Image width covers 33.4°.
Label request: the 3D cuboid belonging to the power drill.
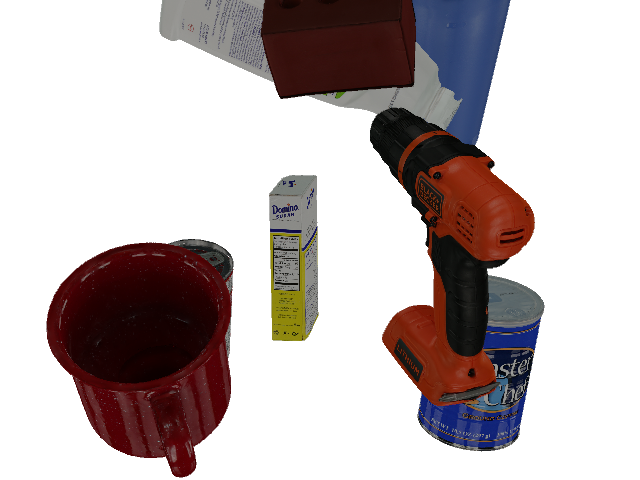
[{"bbox_3d":[0.083,0.011,0.783,0.057,0.188,0.185,-12,33,-18],"label":"power drill"}]

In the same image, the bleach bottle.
[{"bbox_3d":[-0.005,-0.155,0.864,0.251,0.068,0.103,29,-35,4],"label":"bleach bottle"}]

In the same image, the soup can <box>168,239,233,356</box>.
[{"bbox_3d":[-0.110,0.059,0.918,0.068,0.102,0.068,3,34,-3],"label":"soup can"}]

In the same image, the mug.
[{"bbox_3d":[-0.086,0.070,0.559,0.093,0.117,0.081,-18,-38,-14],"label":"mug"}]

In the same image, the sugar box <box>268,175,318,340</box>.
[{"bbox_3d":[-0.030,0.019,1.236,0.048,0.176,0.093,0,17,10],"label":"sugar box"}]

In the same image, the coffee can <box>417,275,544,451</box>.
[{"bbox_3d":[0.154,0.117,1.034,0.103,0.140,0.103,5,22,-2],"label":"coffee can"}]

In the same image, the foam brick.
[{"bbox_3d":[0.011,-0.116,0.584,0.078,0.053,0.051,-4,-35,13],"label":"foam brick"}]

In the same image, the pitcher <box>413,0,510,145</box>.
[{"bbox_3d":[0.104,-0.190,1.055,0.144,0.243,0.149,-35,59,-25],"label":"pitcher"}]
